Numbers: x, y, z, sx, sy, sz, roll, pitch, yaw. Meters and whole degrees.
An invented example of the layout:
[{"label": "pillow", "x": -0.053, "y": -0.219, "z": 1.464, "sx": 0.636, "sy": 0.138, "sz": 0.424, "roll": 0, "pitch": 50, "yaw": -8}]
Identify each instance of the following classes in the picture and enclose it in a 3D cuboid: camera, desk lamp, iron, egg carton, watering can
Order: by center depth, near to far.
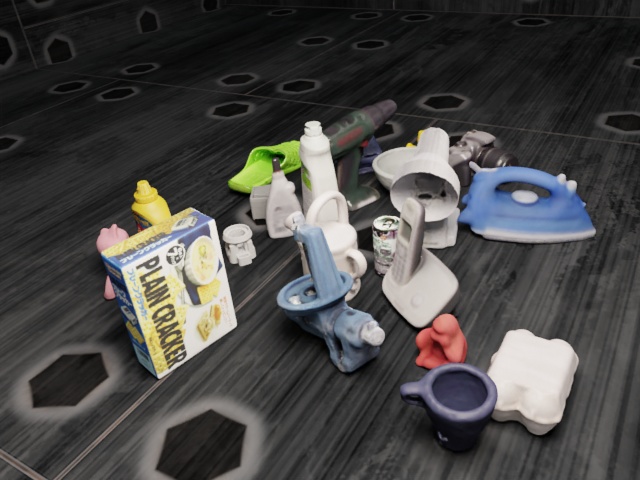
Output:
[{"label": "egg carton", "x": 0.282, "y": 0.186, "z": 0.774, "sx": 0.107, "sy": 0.069, "sz": 0.150, "roll": 14, "pitch": 37, "yaw": 27}, {"label": "watering can", "x": 0.007, "y": 0.005, "z": 0.982, "sx": 0.172, "sy": 0.194, "sz": 0.101, "roll": 10, "pitch": 36, "yaw": 22}, {"label": "desk lamp", "x": 0.205, "y": -0.089, "z": 1.078, "sx": 0.117, "sy": 0.214, "sz": 0.203, "roll": 5, "pitch": 34, "yaw": 16}, {"label": "iron", "x": 0.401, "y": -0.080, "z": 1.102, "sx": 0.257, "sy": 0.142, "sz": 0.119, "roll": 5, "pitch": 34, "yaw": 17}, {"label": "camera", "x": 0.370, "y": -0.185, "z": 1.307, "sx": 0.143, "sy": 0.101, "sz": 0.136, "roll": -26, "pitch": 38, "yaw": -29}]

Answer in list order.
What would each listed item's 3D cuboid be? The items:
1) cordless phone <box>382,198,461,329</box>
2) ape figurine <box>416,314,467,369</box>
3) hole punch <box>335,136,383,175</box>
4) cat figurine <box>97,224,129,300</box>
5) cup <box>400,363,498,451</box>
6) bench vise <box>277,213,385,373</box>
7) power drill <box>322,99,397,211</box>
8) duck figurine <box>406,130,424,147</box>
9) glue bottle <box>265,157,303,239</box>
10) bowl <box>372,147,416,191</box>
[{"label": "cordless phone", "x": 0.162, "y": 0.036, "z": 0.918, "sx": 0.094, "sy": 0.185, "sz": 0.147, "roll": -18, "pitch": 35, "yaw": -19}, {"label": "ape figurine", "x": 0.180, "y": 0.146, "z": 0.831, "sx": 0.076, "sy": 0.092, "sz": 0.077, "roll": -15, "pitch": 34, "yaw": -14}, {"label": "hole punch", "x": 0.095, "y": -0.220, "z": 1.411, "sx": 0.109, "sy": 0.091, "sz": 0.101, "roll": -15, "pitch": 34, "yaw": -15}, {"label": "cat figurine", "x": -0.382, "y": 0.030, "z": 1.072, "sx": 0.067, "sy": 0.118, "sz": 0.127, "roll": -12, "pitch": 33, "yaw": -9}, {"label": "cup", "x": 0.160, "y": 0.217, "z": 0.721, "sx": 0.117, "sy": 0.095, "sz": 0.091, "roll": 1, "pitch": 33, "yaw": 10}, {"label": "bench vise", "x": 0.021, "y": 0.071, "z": 0.852, "sx": 0.206, "sy": 0.220, "sz": 0.122, "roll": 16, "pitch": 39, "yaw": 30}, {"label": "power drill", "x": 0.078, "y": -0.179, "z": 1.243, "sx": 0.230, "sy": 0.209, "sz": 0.075, "roll": -26, "pitch": 38, "yaw": -28}, {"label": "duck figurine", "x": 0.257, "y": -0.230, "z": 1.408, "sx": 0.104, "sy": 0.086, "sz": 0.078, "roll": 18, "pitch": 40, "yaw": 32}, {"label": "glue bottle", "x": -0.077, "y": -0.086, "z": 1.155, "sx": 0.078, "sy": 0.173, "sz": 0.037, "roll": -10, "pitch": 33, "yaw": -6}, {"label": "bowl", "x": 0.202, "y": -0.145, "z": 1.295, "sx": 0.167, "sy": 0.075, "sz": 0.167, "roll": -4, "pitch": 33, "yaw": 3}]
